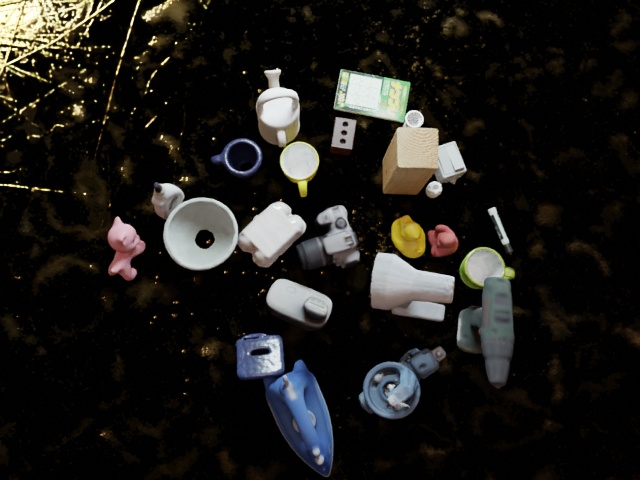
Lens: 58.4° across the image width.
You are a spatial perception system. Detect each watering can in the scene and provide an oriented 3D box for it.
[{"bbox_3d":[-0.100,-0.305,1.317,0.101,0.194,0.173,-30,82,-8],"label":"watering can"}]

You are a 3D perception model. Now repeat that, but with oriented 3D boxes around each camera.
[{"bbox_3d":[0.012,0.005,1.314,0.137,0.101,0.143,-17,81,-6],"label":"camera"}]

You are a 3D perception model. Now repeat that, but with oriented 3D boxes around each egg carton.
[{"bbox_3d":[-0.113,-0.015,1.326,0.107,0.069,0.150,44,80,5],"label":"egg carton"}]

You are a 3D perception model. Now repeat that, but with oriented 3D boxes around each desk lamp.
[{"bbox_3d":[0.200,0.105,1.249,0.203,0.213,0.118,9,79,-1],"label":"desk lamp"}]

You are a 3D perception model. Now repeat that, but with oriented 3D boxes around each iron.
[{"bbox_3d":[-0.030,0.393,1.219,0.119,0.141,0.258,-24,82,-7],"label":"iron"}]

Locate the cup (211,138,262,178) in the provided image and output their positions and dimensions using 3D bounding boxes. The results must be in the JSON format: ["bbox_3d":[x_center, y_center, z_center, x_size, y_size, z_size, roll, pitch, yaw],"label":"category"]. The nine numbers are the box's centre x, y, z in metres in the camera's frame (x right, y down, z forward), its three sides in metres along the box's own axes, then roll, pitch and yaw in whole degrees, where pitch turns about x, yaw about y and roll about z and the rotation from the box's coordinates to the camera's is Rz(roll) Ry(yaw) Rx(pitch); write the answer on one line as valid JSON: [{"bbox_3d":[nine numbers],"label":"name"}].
[{"bbox_3d":[-0.191,-0.179,1.339,0.118,0.095,0.092,-5,80,-4],"label":"cup"}]

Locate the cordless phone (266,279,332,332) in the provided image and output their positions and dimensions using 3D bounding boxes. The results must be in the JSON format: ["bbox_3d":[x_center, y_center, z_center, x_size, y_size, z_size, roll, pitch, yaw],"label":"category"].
[{"bbox_3d":[-0.045,0.137,1.243,0.147,0.185,0.094,19,79,1],"label":"cordless phone"}]

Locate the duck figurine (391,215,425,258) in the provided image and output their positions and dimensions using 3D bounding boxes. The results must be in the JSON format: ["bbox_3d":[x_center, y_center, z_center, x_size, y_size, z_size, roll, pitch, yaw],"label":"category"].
[{"bbox_3d":[0.212,-0.011,1.336,0.077,0.086,0.104,-24,82,-7],"label":"duck figurine"}]

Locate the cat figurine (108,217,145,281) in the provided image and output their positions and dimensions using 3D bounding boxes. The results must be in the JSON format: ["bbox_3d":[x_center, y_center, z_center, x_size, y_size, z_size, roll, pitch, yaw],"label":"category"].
[{"bbox_3d":[-0.441,0.019,1.277,0.067,0.117,0.128,13,79,0],"label":"cat figurine"}]

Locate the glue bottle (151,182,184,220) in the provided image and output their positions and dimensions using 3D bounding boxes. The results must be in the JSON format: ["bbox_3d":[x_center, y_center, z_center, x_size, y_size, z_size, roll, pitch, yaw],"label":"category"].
[{"bbox_3d":[-0.346,-0.097,1.276,0.037,0.173,0.078,24,79,2],"label":"glue bottle"}]

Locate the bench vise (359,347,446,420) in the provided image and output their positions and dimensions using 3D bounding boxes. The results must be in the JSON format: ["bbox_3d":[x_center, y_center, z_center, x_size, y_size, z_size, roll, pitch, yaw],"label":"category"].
[{"bbox_3d":[0.175,0.289,1.210,0.121,0.219,0.207,36,80,4],"label":"bench vise"}]

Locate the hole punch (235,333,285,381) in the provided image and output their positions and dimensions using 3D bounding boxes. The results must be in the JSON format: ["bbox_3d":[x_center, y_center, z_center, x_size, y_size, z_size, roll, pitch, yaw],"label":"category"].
[{"bbox_3d":[-0.134,0.257,1.264,0.108,0.091,0.101,-6,80,-4],"label":"hole punch"}]

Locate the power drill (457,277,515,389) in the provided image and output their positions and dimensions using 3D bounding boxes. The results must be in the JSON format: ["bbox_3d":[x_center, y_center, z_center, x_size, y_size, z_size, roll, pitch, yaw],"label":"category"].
[{"bbox_3d":[0.363,0.200,1.243,0.075,0.208,0.230,7,79,-1],"label":"power drill"}]

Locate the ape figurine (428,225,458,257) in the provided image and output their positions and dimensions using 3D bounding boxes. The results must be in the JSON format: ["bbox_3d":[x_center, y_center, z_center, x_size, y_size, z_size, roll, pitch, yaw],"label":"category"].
[{"bbox_3d":[0.290,0.003,1.334,0.076,0.092,0.078,29,79,3],"label":"ape figurine"}]

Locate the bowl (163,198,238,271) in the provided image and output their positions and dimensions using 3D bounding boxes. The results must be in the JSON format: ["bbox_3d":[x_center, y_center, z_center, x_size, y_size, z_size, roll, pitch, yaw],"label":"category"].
[{"bbox_3d":[-0.268,-0.009,1.314,0.167,0.074,0.167,1,79,-3],"label":"bowl"}]
